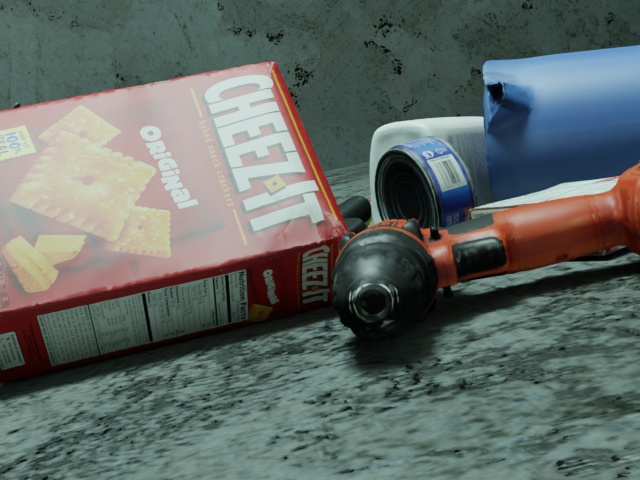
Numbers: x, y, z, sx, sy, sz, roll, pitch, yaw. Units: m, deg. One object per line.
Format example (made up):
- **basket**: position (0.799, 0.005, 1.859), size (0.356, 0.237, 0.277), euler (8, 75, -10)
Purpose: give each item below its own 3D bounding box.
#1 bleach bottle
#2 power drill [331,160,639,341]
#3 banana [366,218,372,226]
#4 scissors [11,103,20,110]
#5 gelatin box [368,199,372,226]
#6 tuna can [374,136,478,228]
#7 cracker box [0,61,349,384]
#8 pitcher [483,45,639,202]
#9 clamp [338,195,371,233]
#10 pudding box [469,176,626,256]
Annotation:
- **bleach bottle**: position (0.140, -0.056, 0.932), size (0.068, 0.102, 0.250), euler (0, 5, 38)
- **power drill**: position (0.099, 0.003, 0.536), size (0.188, 0.057, 0.184), euler (-11, 6, 8)
- **banana**: position (-0.031, -0.032, 1.002), size (0.198, 0.037, 0.069), euler (17, 49, 29)
- **scissors**: position (-0.259, -0.003, 0.774), size (0.201, 0.016, 0.096), euler (-49, -28, -3)
- **gelatin box**: position (0.037, -0.020, 1.028), size (0.089, 0.030, 0.073), euler (-10, 6, 23)
- **tuna can**: position (0.075, -0.030, 0.772), size (0.033, 0.086, 0.086), euler (-17, 7, -26)
- **cracker box**: position (-0.106, -0.020, 0.655), size (0.213, 0.164, 0.072), euler (-13, -38, -11)
- **pitcher**: position (0.252, -0.085, 0.822), size (0.243, 0.145, 0.149), euler (-6, 21, 19)
- **clamp**: position (-0.006, 0.001, 0.849), size (0.164, 0.036, 0.210), euler (-21, 10, -16)
- **pudding box**: position (0.165, -0.015, 0.678), size (0.089, 0.039, 0.114), euler (-16, 5, -33)
